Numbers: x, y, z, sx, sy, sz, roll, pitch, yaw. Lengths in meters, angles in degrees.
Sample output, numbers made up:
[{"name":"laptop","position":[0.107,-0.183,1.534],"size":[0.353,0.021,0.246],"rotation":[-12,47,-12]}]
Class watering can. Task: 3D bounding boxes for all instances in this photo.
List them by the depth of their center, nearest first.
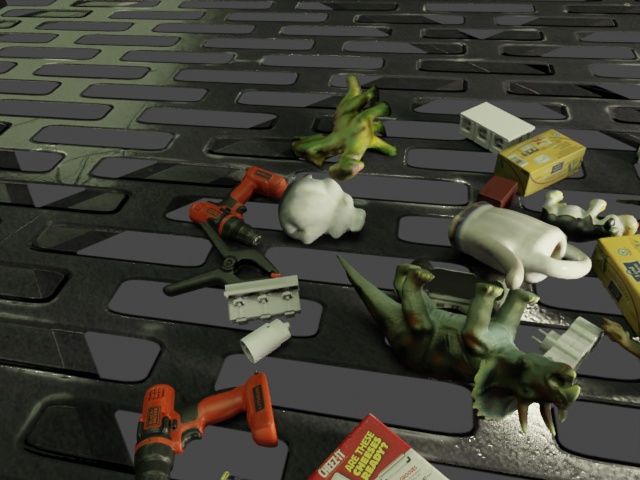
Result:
[{"name":"watering can","position":[0.312,0.010,0.855],"size":[0.226,0.103,0.348],"rotation":[27,20,39]}]

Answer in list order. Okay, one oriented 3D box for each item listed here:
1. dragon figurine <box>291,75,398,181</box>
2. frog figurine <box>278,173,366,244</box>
[{"name":"dragon figurine","position":[0.042,-0.274,1.258],"size":[0.243,0.119,0.419],"rotation":[-19,43,-4]},{"name":"frog figurine","position":[0.003,-0.051,1.005],"size":[0.160,0.121,0.138],"rotation":[29,84,20]}]
